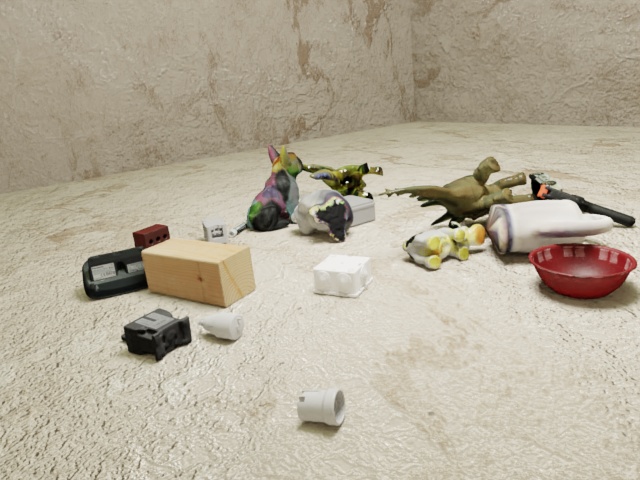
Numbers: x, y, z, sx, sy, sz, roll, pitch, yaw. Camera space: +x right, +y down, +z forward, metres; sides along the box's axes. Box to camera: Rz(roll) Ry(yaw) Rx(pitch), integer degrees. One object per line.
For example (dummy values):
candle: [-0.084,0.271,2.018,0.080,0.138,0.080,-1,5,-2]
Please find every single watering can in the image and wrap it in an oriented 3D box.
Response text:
watering can: [0.457,-0.031,1.069,0.224,0.104,0.349,-3,4,11]

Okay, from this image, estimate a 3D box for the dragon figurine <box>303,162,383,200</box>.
dragon figurine: [0.034,-0.192,1.567,0.244,0.122,0.410,16,7,40]

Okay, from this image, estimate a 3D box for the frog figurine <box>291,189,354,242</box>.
frog figurine: [0.004,-0.065,1.284,0.136,0.123,0.160,23,-5,-23]
